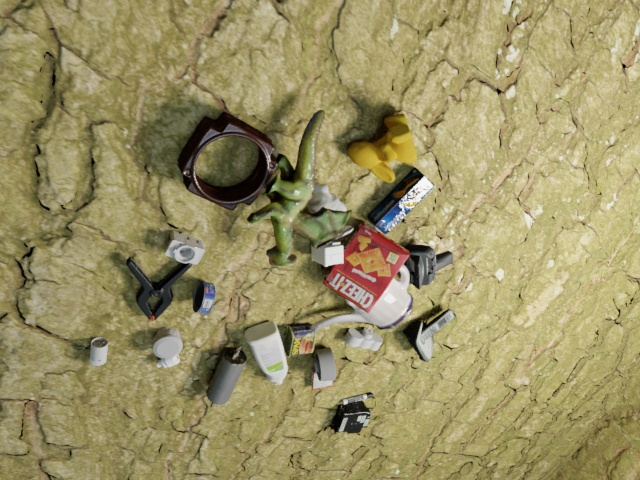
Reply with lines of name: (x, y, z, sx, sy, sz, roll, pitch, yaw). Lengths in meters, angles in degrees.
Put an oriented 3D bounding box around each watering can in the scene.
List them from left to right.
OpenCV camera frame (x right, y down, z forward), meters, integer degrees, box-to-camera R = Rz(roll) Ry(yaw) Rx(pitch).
watering can: (0.153, 0.209, 1.618, 0.346, 0.106, 0.221, -41, 123, 9)

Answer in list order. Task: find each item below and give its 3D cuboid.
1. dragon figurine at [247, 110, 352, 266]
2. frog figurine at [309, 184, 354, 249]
dragon figurine: (-0.030, -0.099, 1.305, 0.241, 0.124, 0.406, 33, 104, -19)
frog figurine: (0.004, -0.071, 1.405, 0.137, 0.123, 0.159, -26, 90, 6)
